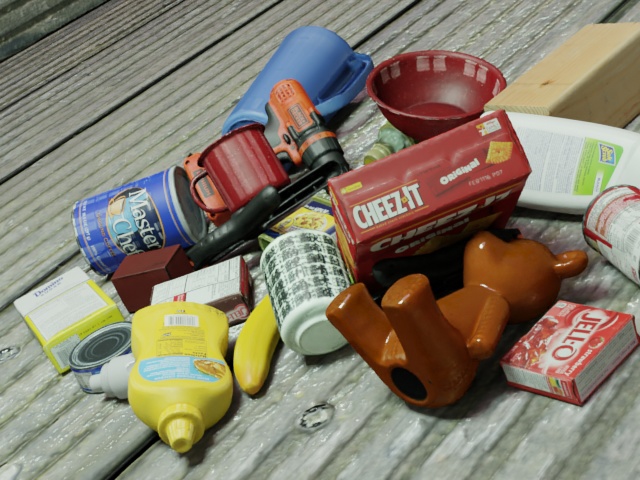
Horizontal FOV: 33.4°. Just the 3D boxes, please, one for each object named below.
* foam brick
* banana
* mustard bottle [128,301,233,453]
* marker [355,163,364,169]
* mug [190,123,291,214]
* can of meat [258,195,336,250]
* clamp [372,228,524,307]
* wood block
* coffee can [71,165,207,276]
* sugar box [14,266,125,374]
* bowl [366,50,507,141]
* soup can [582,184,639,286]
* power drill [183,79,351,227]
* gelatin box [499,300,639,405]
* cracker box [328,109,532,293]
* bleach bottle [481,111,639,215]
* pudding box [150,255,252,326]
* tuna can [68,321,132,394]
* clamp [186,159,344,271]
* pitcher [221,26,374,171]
[{"bbox_3d":[-0.193,0.046,1.242,0.078,0.051,0.053,-11,28,24],"label":"foam brick"},{"bbox_3d":[-0.039,0.081,1.057,0.070,0.037,0.197,-2,32,39],"label":"banana"},{"bbox_3d":[-0.130,0.130,0.996,0.096,0.058,0.191,3,28,-9],"label":"mustard bottle"},{"bbox_3d":[0.090,-0.110,1.354,0.121,0.020,0.020,-36,27,-25],"label":"marker"},{"bbox_3d":[-0.097,-0.074,1.263,0.117,0.081,0.093,-29,-11,-8],"label":"mug"},{"bbox_3d":[-0.008,0.002,1.168,0.083,0.057,0.102,-34,27,-20],"label":"can of meat"},{"bbox_3d":[0.114,0.025,0.977,0.171,0.039,0.120,-25,-16,-5],"label":"clamp"},{"bbox_3d":[0.290,-0.161,1.204,0.205,0.090,0.091,-38,30,-30],"label":"wood block"},{"bbox_3d":[-0.227,-0.024,1.349,0.140,0.103,0.103,-19,25,10],"label":"coffee can"},{"bbox_3d":[-0.292,0.090,1.247,0.093,0.048,0.176,-30,22,-16],"label":"sugar box"},{"bbox_3d":[0.134,-0.161,1.243,0.162,0.055,0.162,-2,38,1],"label":"bowl"},{"bbox_3d":[0.279,0.000,0.915,0.068,0.068,0.102,-25,25,-4],"label":"soup can"},{"bbox_3d":[-0.065,-0.090,1.342,0.187,0.057,0.184,-31,63,4],"label":"power drill"},{"bbox_3d":[0.199,0.087,0.850,0.089,0.030,0.073,-38,29,-29],"label":"gelatin box"},{"bbox_3d":[0.097,-0.026,0.988,0.164,0.072,0.213,-23,-14,-3],"label":"cracker box"},{"bbox_3d":[0.260,-0.063,1.045,0.067,0.102,0.251,0,13,-42],"label":"bleach bottle"},{"bbox_3d":[-0.130,0.067,1.161,0.113,0.039,0.090,-18,25,6],"label":"pudding box"},{"bbox_3d":[-0.222,0.123,1.131,0.086,0.033,0.086,-19,25,9],"label":"tuna can"},{"bbox_3d":[-0.072,-0.025,1.224,0.210,0.036,0.164,-35,-4,38],"label":"clamp"},{"bbox_3d":[-0.034,-0.195,1.508,0.149,0.145,0.242,-57,1,43],"label":"pitcher"}]
